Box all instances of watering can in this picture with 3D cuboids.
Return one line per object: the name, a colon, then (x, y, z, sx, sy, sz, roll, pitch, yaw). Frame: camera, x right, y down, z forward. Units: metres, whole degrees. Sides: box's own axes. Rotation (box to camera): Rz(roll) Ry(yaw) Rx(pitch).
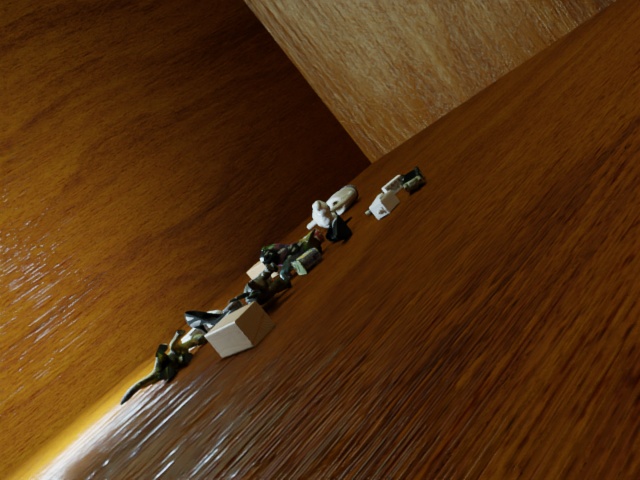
watering can: (0.078, -0.180, 2.740, 0.342, 0.104, 0.228, -33, 7, 43)

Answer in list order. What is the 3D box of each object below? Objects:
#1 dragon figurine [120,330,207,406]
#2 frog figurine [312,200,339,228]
dragon figurine: (-0.574, 0.479, 1.938, 0.416, 0.123, 0.238, -40, -12, -29)
frog figurine: (0.008, -0.127, 2.521, 0.121, 0.139, 0.159, -32, -15, 20)
